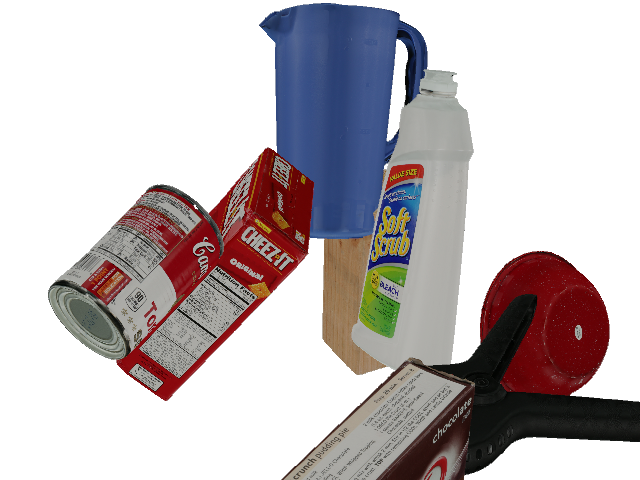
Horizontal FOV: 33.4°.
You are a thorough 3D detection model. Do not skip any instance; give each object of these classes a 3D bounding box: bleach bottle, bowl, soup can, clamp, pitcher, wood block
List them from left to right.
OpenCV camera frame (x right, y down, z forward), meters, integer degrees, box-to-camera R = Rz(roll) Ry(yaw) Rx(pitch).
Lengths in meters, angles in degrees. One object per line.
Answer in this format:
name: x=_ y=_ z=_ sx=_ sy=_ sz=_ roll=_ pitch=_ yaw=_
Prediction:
soup can: x=-0.121 y=0.020 z=0.703 sx=0.069 sy=0.068 sz=0.102 roll=0 pitch=40 yaw=45
pitcher: x=0.023 y=-0.127 z=1.136 sx=0.149 sy=0.243 sz=0.144 roll=5 pitch=7 yaw=22
wood block: x=0.061 y=0.036 z=1.210 sx=0.090 sy=0.206 sz=0.090 roll=-13 pitch=31 yaw=-24
bleach bottle: x=0.083 y=-0.020 z=0.915 sx=0.068 sy=0.251 sz=0.103 roll=-1 pitch=15 yaw=-25
clamp: x=0.106 y=0.101 z=0.711 sx=0.209 sy=0.036 sz=0.165 roll=-13 pitch=31 yaw=-15
bowl: x=0.239 y=0.091 z=1.074 sx=0.161 sy=0.162 sz=0.055 roll=0 pitch=-1 yaw=-32

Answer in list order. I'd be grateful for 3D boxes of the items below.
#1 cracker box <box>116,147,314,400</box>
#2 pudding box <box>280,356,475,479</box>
cracker box: x=-0.101 y=0.028 z=1.038 sx=0.072 sy=0.214 sz=0.164 roll=38 pitch=22 yaw=-16
pudding box: x=0.021 y=0.116 z=0.454 sx=0.039 sy=0.090 sz=0.113 roll=21 pitch=38 yaw=27
